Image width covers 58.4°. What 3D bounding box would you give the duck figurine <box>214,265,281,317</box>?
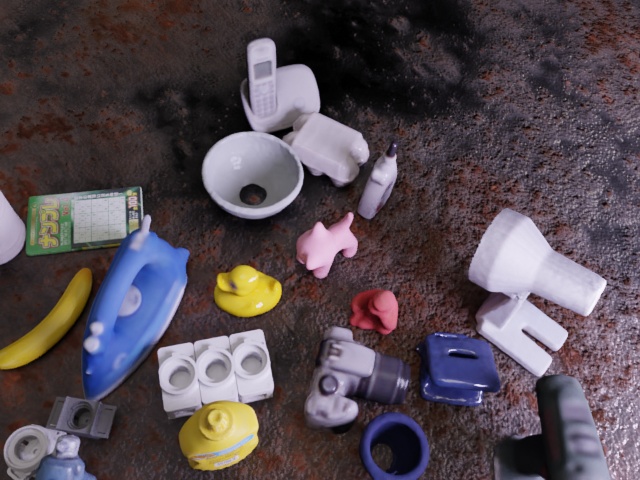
[{"bbox_3d":[-0.110,0.069,0.873,0.104,0.086,0.077,2,61,-6],"label":"duck figurine"}]

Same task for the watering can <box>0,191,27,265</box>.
[{"bbox_3d":[-0.500,-0.041,0.820,0.172,0.194,0.101,38,64,13],"label":"watering can"}]

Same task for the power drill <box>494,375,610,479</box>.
[{"bbox_3d":[0.296,0.299,0.731,0.075,0.208,0.229,7,61,-3],"label":"power drill"}]

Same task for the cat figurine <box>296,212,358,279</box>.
[{"bbox_3d":[0.008,0.003,0.906,0.067,0.118,0.128,43,65,16],"label":"cat figurine"}]

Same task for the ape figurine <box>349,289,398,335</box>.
[{"bbox_3d":[0.090,0.103,0.877,0.076,0.092,0.077,-30,69,-21],"label":"ape figurine"}]

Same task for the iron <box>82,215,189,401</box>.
[{"bbox_3d":[-0.279,0.092,0.806,0.118,0.141,0.258,16,61,2],"label":"iron"}]

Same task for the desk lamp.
[{"bbox_3d":[0.309,0.075,0.852,0.203,0.213,0.118,38,64,13],"label":"desk lamp"}]

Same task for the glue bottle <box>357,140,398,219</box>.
[{"bbox_3d":[0.103,-0.106,0.946,0.037,0.173,0.078,30,62,10],"label":"glue bottle"}]

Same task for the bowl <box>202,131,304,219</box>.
[{"bbox_3d":[-0.114,-0.097,0.969,0.167,0.075,0.167,3,61,-6],"label":"bowl"}]

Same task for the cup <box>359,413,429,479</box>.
[{"bbox_3d":[0.087,0.299,0.769,0.091,0.095,0.118,23,61,5],"label":"cup"}]

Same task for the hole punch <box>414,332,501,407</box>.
[{"bbox_3d":[0.202,0.185,0.848,0.108,0.091,0.101,7,61,-3],"label":"hole punch"}]

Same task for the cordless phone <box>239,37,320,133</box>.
[{"bbox_3d":[-0.070,-0.284,1.014,0.148,0.185,0.094,-24,67,-18],"label":"cordless phone"}]

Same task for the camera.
[{"bbox_3d":[0.056,0.202,0.814,0.137,0.101,0.143,15,61,1],"label":"camera"}]

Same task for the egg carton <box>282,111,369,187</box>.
[{"bbox_3d":[0.010,-0.162,1.024,0.150,0.069,0.107,26,62,7],"label":"egg carton"}]

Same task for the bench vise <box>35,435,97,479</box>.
[{"bbox_3d":[-0.330,0.322,0.630,0.121,0.220,0.207,-6,63,-10],"label":"bench vise"}]
